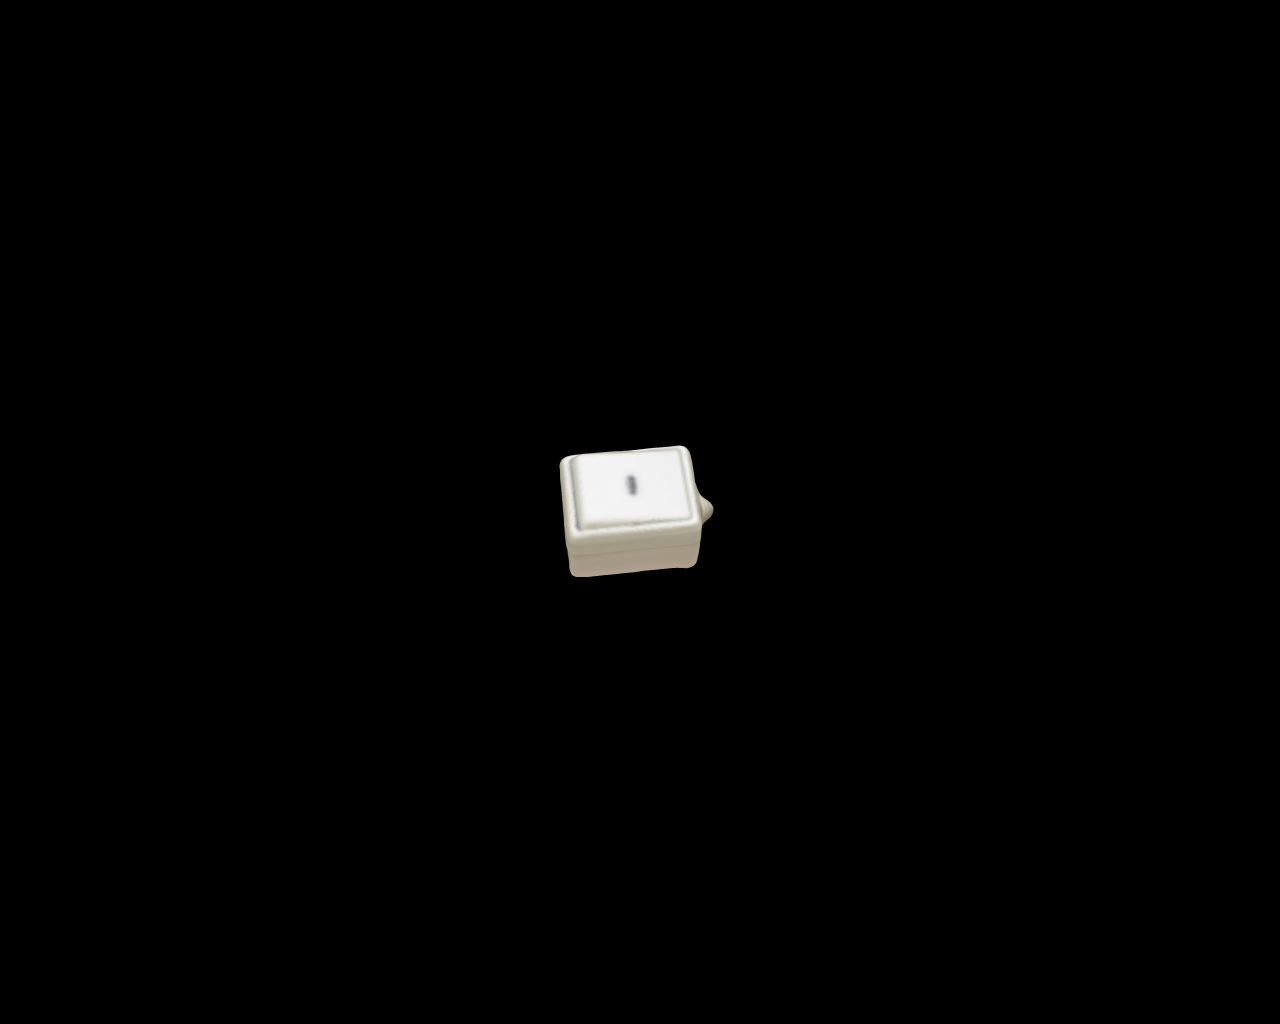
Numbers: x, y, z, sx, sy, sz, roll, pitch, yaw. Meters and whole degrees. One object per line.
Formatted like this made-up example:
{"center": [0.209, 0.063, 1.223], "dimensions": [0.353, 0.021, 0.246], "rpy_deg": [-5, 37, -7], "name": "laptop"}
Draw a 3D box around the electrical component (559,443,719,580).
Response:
{"center": [0.001, -0.003, 0.650], "dimensions": [0.096, 0.062, 0.061], "rpy_deg": [-5, -31, -3], "name": "electrical component"}
